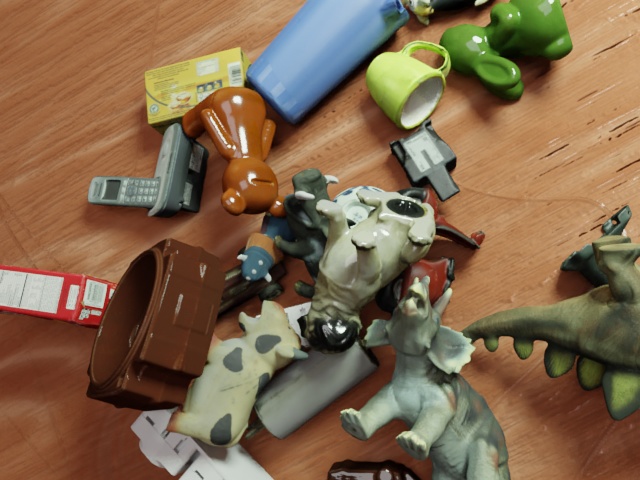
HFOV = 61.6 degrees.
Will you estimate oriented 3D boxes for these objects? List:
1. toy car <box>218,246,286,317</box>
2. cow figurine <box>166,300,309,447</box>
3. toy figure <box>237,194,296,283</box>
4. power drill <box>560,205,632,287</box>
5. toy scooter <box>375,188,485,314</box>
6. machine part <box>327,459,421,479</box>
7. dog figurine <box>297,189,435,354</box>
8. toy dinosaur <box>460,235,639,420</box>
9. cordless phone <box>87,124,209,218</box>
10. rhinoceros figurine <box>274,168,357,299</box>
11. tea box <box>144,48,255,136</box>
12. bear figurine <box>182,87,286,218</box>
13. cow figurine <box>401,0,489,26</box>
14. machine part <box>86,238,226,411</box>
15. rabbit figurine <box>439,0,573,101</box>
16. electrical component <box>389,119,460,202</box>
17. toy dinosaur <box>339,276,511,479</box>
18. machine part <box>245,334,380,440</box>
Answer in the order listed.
[{"bbox_3d":[-0.147,0.080,0.807,0.202,0.053,0.089,-30,71,7],"label":"toy car"},{"bbox_3d":[-0.098,0.169,0.689,0.127,0.085,0.195,25,84,-6],"label":"cow figurine"},{"bbox_3d":[-0.068,0.001,0.780,0.064,0.057,0.154,30,62,9],"label":"toy figure"},{"bbox_3d":[0.429,0.055,0.670,0.232,0.086,0.207,-42,80,5],"label":"power drill"},{"bbox_3d":[0.154,0.025,0.736,0.135,0.075,0.183,11,92,-9],"label":"toy scooter"},{"bbox_3d":[0.062,0.374,0.695,0.180,0.056,0.179,-3,79,14],"label":"machine part"},{"bbox_3d":[0.062,0.046,0.677,0.172,0.190,0.121,-6,36,-22],"label":"dog figurine"},{"bbox_3d":[0.348,0.095,0.590,0.472,0.105,0.198,-2,94,40],"label":"toy dinosaur"},{"bbox_3d":[-0.283,-0.110,0.864,0.184,0.088,0.146,5,80,18],"label":"cordless phone"},{"bbox_3d":[-0.001,-0.002,0.729,0.112,0.073,0.190,4,116,47],"label":"rhinoceros figurine"},{"bbox_3d":[-0.192,-0.236,0.874,0.170,0.068,0.098,-9,77,12],"label":"tea box"},{"bbox_3d":[-0.118,-0.116,0.784,0.132,0.120,0.195,-22,75,54],"label":"bear figurine"},{"bbox_3d":[0.194,-0.380,0.818,0.167,0.068,0.098,-27,79,7],"label":"cow figurine"},{"bbox_3d":[-0.216,0.110,0.691,0.201,0.087,0.201,-25,48,48],"label":"machine part"},{"bbox_3d":[0.262,-0.282,0.773,0.170,0.121,0.159,-16,82,28],"label":"rabbit figurine"},{"bbox_3d":[0.160,-0.107,0.776,0.075,0.047,0.119,-34,74,5],"label":"electrical component"},{"bbox_3d":[0.163,0.230,0.656,0.192,0.131,0.404,-43,107,-38],"label":"toy dinosaur"},{"bbox_3d":[-0.006,0.192,0.737,0.243,0.079,0.079,-39,73,3],"label":"machine part"}]
